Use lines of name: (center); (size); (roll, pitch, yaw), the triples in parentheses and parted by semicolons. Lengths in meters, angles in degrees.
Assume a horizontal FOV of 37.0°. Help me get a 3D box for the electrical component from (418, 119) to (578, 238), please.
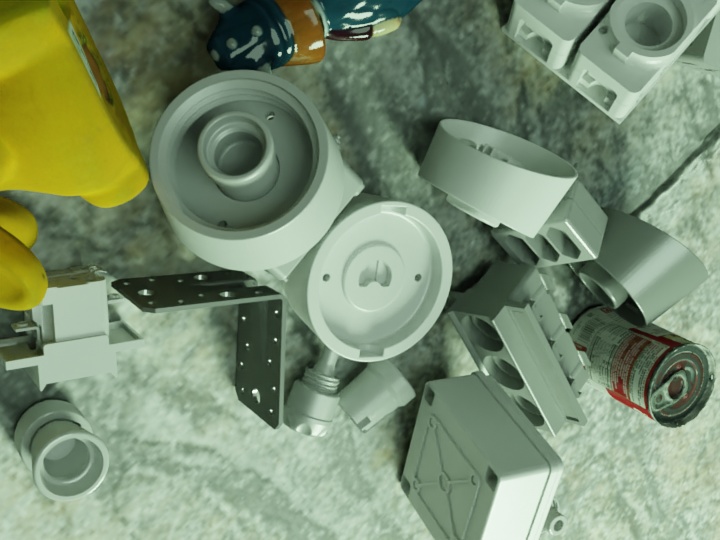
electrical component: (0.091, -0.065, 0.727); (0.099, 0.099, 0.064); (23, 99, -34)

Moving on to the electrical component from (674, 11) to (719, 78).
electrical component: (0.331, -0.196, 0.846); (0.186, 0.060, 0.105); (7, 102, -32)

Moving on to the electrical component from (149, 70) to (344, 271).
electrical component: (-0.065, -0.059, 0.598); (0.108, 0.060, 0.108); (-1, 76, 3)

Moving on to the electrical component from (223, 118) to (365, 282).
electrical component: (-0.049, -0.053, 0.667); (0.096, 0.062, 0.061); (-51, 124, -6)

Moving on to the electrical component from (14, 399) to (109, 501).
electrical component: (-0.180, 0.107, 0.646); (0.045, 0.055, 0.045); (-10, 111, -28)

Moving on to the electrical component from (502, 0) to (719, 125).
electrical component: (0.200, -0.208, 0.731); (0.105, 0.060, 0.186); (41, 81, 9)

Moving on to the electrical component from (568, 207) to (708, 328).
electrical component: (0.202, -0.005, 0.811); (0.064, 0.099, 0.099); (-43, 123, -4)

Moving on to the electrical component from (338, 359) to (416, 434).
electrical component: (0.010, 0.088, 0.764); (0.046, 0.040, 0.040); (-39, 122, -8)

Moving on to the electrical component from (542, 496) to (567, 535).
electrical component: (0.139, 0.190, 0.859); (0.048, 0.062, 0.048); (-10, 111, -28)

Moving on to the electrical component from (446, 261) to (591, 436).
electrical component: (0.122, 0.056, 0.800); (0.063, 0.079, 0.121); (-48, 125, -27)

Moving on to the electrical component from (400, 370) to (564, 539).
electrical component: (0.084, 0.148, 0.771); (0.056, 0.108, 0.108); (-6, 125, -26)

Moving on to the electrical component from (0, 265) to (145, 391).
electrical component: (-0.173, 0.031, 0.634); (0.081, 0.042, 0.063); (-9, 107, -29)

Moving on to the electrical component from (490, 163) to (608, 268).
electrical component: (0.143, -0.047, 0.786); (0.047, 0.066, 0.076); (44, 53, -33)

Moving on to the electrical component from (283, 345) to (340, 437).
electrical component: (-0.029, 0.082, 0.741); (0.035, 0.035, 0.061); (18, 93, -34)

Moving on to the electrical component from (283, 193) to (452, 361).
electrical component: (0.000, 0.000, 0.714); (0.108, 0.060, 0.108); (-10, 111, -27)
